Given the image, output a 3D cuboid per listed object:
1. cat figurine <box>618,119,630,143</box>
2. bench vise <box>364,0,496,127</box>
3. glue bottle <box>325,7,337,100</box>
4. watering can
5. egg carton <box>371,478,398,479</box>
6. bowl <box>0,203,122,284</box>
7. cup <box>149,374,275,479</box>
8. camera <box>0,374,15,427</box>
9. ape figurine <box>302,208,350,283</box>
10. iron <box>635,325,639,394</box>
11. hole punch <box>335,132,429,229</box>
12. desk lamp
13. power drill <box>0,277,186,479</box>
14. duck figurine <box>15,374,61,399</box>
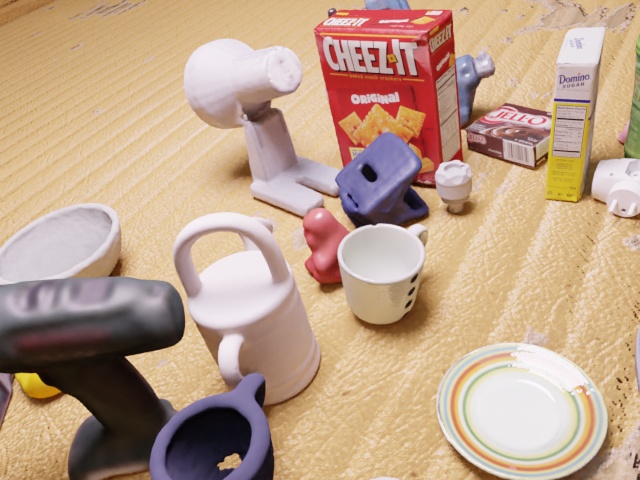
[{"bbox_3d":[0.431,-0.197,0.727,0.067,0.118,0.128,14,47,33],"label":"cat figurine"},{"bbox_3d":[0.142,-0.274,0.841,0.207,0.220,0.121,-11,38,6],"label":"bench vise"},{"bbox_3d":[0.038,-0.292,0.938,0.078,0.173,0.037,-6,39,12],"label":"glue bottle"},{"bbox_3d":[-0.071,0.050,0.530,0.101,0.194,0.172,-21,38,-7],"label":"watering can"},{"bbox_3d":[0.033,0.232,0.367,0.107,0.069,0.150,23,52,39],"label":"egg carton"},{"bbox_3d":[-0.327,0.029,0.743,0.167,0.075,0.167,-10,38,8],"label":"bowl"},{"bbox_3d":[-0.067,0.174,0.454,0.091,0.095,0.118,6,43,26],"label":"cup"},{"bbox_3d":[-0.410,0.152,0.596,0.137,0.101,0.143,-16,38,-1],"label":"camera"},{"bbox_3d":[0.006,0.002,0.647,0.076,0.092,0.078,-2,40,17],"label":"ape figurine"},{"bbox_3d":[0.293,0.104,0.379,0.118,0.142,0.258,-14,38,2],"label":"iron"},{"bbox_3d":[0.072,-0.070,0.715,0.101,0.091,0.108,-22,38,-8],"label":"hole punch"},{"bbox_3d":[-0.073,-0.166,0.785,0.202,0.214,0.118,23,52,39],"label":"desk lamp"},{"bbox_3d":[-0.213,0.116,0.484,0.229,0.209,0.075,-15,38,0],"label":"power drill"},{"bbox_3d":[-0.306,0.112,0.622,0.077,0.086,0.104,-21,38,-7],"label":"duck figurine"}]
